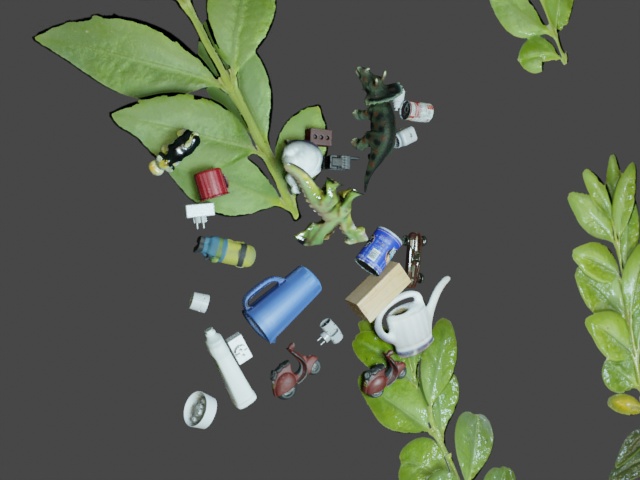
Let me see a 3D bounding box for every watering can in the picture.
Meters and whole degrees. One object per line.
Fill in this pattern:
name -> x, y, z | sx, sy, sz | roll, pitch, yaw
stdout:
watering can -> 0.349, 0.277, 1.827 | 0.350, 0.104, 0.222 | -22, 102, -22

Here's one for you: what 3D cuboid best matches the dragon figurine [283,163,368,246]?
dragon figurine -> 0.005, -0.082, 1.639 | 0.408, 0.124, 0.241 | 18, 103, -33

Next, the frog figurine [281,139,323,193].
frog figurine -> -0.062, -0.229, 1.615 | 0.136, 0.122, 0.161 | 24, 71, -43
